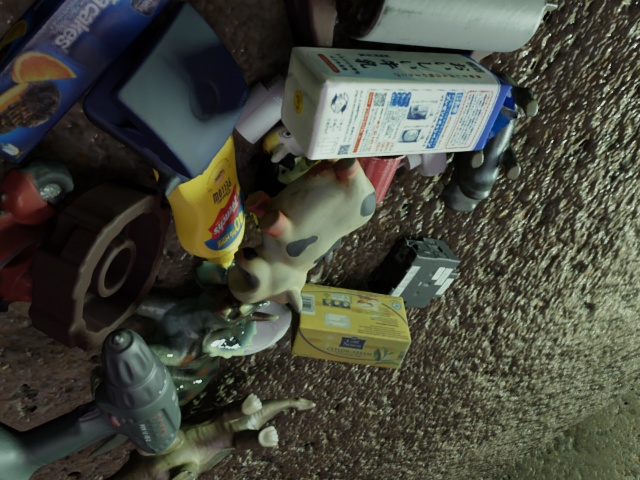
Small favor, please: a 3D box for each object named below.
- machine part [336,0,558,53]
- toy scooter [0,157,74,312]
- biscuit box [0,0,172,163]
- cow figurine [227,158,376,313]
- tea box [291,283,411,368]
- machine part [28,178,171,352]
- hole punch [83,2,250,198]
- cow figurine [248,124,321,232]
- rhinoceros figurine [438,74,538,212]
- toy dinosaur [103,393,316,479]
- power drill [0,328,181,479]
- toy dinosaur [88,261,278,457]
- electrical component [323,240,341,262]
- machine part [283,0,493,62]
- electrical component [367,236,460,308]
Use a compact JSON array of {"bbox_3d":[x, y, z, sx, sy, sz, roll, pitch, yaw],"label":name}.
[{"bbox_3d":[0.104,-0.202,0.455,0.243,0.079,0.079,-7,133,-26],"label":"machine part"},{"bbox_3d":[-0.295,0.014,0.505,0.135,0.075,0.183,-51,171,-42],"label":"toy scooter"},{"bbox_3d":[-0.215,-0.159,0.444,0.202,0.059,0.062,-41,138,10],"label":"biscuit box"},{"bbox_3d":[-0.022,-0.004,0.590,0.195,0.086,0.127,-40,130,-1],"label":"cow figurine"},{"bbox_3d":[0.044,0.130,0.818,0.170,0.098,0.068,11,128,-8],"label":"tea box"},{"bbox_3d":[-0.221,0.022,0.550,0.056,0.179,0.179,24,125,5],"label":"machine part"},{"bbox_3d":[-0.122,-0.123,0.465,0.115,0.092,0.142,37,66,-28],"label":"hole punch"},{"bbox_3d":[-0.042,-0.080,0.627,0.098,0.068,0.167,-13,135,-12],"label":"cow figurine"},{"bbox_3d":[0.212,-0.123,0.713,0.073,0.112,0.190,5,117,-14],"label":"rhinoceros figurine"},{"bbox_3d":[-0.227,0.337,0.841,0.471,0.105,0.198,-15,166,-20],"label":"toy dinosaur"},{"bbox_3d":[-0.256,0.182,0.567,0.207,0.086,0.231,-24,145,-11],"label":"power drill"},{"bbox_3d":[-0.197,0.165,0.742,0.192,0.131,0.404,4,135,-33],"label":"toy dinosaur"},{"bbox_3d":[-0.002,-0.002,0.759,0.063,0.021,0.093,-13,136,-20],"label":"electrical component"},{"bbox_3d":[0.072,-0.225,0.537,0.201,0.087,0.200,-24,138,-6],"label":"machine part"},{"bbox_3d":[0.162,0.055,0.889,0.134,0.058,0.115,9,127,-37],"label":"electrical component"}]
